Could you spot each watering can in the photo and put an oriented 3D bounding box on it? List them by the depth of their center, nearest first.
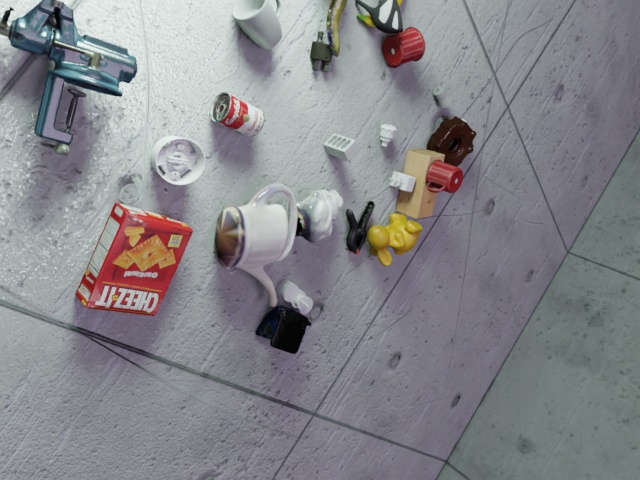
[{"bbox_3d":[-0.156,0.027,1.281,0.225,0.105,0.343,-5,113,-42],"label":"watering can"}]

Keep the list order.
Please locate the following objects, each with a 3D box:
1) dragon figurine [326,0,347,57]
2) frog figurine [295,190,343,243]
[{"bbox_3d":[0.065,-0.658,1.182,0.247,0.123,0.400,-46,145,-29],"label":"dragon figurine"},{"bbox_3d":[0.004,-0.070,1.386,0.160,0.123,0.136,-19,103,-24],"label":"frog figurine"}]
